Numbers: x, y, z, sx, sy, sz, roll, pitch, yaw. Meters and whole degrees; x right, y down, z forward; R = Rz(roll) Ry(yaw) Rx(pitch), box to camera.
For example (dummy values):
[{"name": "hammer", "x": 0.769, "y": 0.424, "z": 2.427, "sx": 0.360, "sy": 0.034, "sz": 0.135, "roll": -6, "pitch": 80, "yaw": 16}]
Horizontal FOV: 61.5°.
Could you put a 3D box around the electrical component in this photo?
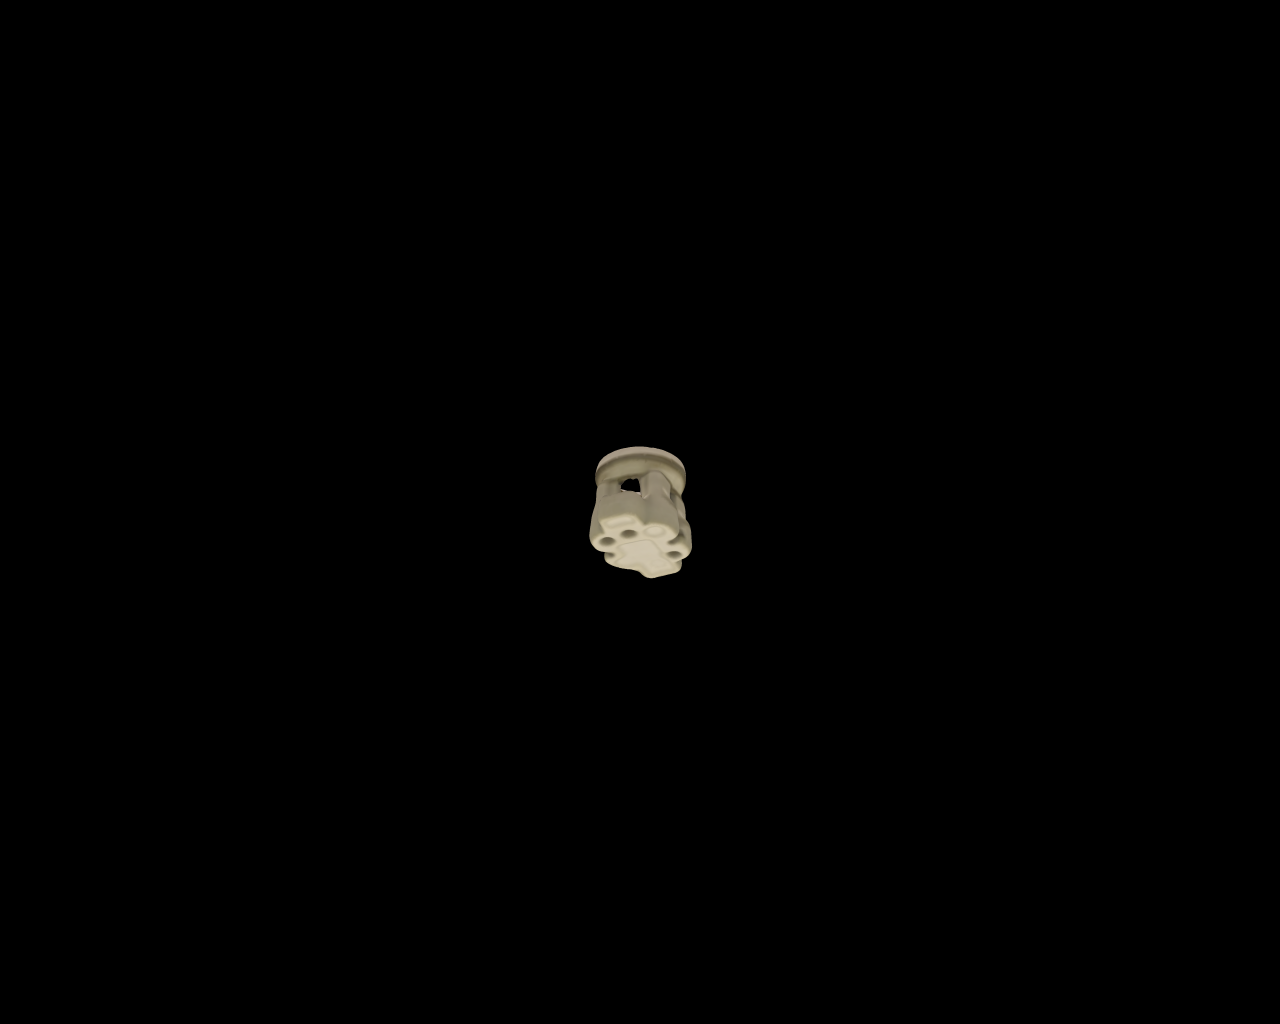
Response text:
[{"name": "electrical component", "x": 0.001, "y": -0.003, "z": 0.650, "sx": 0.058, "sy": 0.057, "sz": 0.078, "roll": -12, "pitch": -33, "yaw": 19}]
